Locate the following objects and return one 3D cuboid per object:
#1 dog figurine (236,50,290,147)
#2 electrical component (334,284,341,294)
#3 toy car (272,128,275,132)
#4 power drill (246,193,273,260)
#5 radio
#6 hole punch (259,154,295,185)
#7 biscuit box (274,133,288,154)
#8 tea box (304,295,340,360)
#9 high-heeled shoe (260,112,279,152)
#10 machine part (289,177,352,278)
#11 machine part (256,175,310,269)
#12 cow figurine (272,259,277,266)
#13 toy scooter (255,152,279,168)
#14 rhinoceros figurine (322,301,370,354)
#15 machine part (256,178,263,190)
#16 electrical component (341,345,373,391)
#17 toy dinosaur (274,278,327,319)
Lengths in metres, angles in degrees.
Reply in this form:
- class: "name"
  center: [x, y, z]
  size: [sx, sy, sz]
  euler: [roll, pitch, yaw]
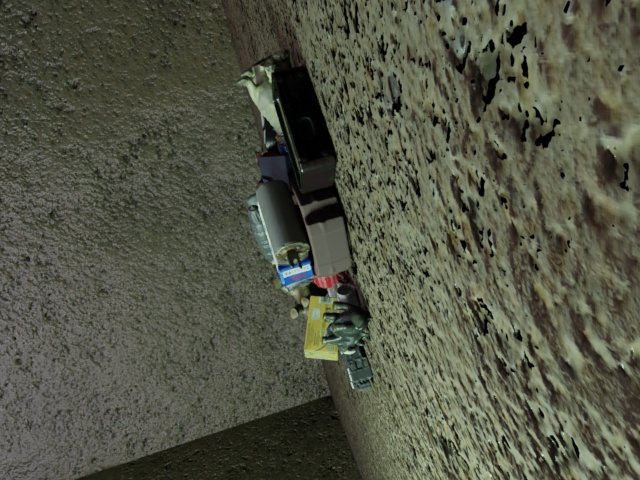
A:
- class: "dog figurine"
  center: [-0.088, -0.321, 1.238]
  size: [0.190, 0.121, 0.172]
  euler: [58, -144, -28]
- class: "electrical component"
  center: [0.050, 0.125, 1.463]
  size: [0.093, 0.021, 0.063]
  euler: [80, 171, -52]
- class: "toy car"
  center: [-0.100, -0.344, 1.413]
  size: [0.202, 0.053, 0.089]
  euler: [174, 84, -80]
- class: "power drill"
  center: [-0.180, -0.065, 1.679]
  size: [0.207, 0.086, 0.231]
  euler: [-117, 5, -51]
- class: "radio"
  center: [-0.035, -0.219, 1.069]
  size: [0.131, 0.073, 0.229]
  euler: [99, 153, -76]
- class: "hole punch"
  center: [-0.092, -0.163, 1.355]
  size: [0.142, 0.092, 0.115]
  euler: [5, 94, 42]
- class: "biscuit box"
  center: [-0.076, -0.259, 1.388]
  size: [0.203, 0.059, 0.062]
  euler: [-139, 33, -78]
- class: "tea box"
  center: [0.012, 0.251, 1.539]
  size: [0.068, 0.098, 0.169]
  euler: [85, -168, -60]
- class: "high-heeled shoe"
  center: [-0.131, -0.338, 1.616]
  size: [0.145, 0.086, 0.248]
  euler: [-103, 2, -52]
- class: "machine part"
  center: [0.001, -0.036, 1.187]
  size: [0.202, 0.087, 0.200]
  euler: [-113, 9, -56]
- class: "machine part"
  center: [-0.081, -0.042, 1.150]
  size: [0.079, 0.079, 0.243]
  euler: [84, 168, -59]
- class: "cow figurine"
  center: [-0.079, 0.028, 1.411]
  size: [0.195, 0.085, 0.127]
  euler: [-140, 42, -67]
- class: "toy scooter"
  center: [-0.123, -0.204, 1.574]
  size: [0.135, 0.075, 0.183]
  euler: [25, 163, 25]
- class: "rhinoceros figurine"
  center: [0.061, 0.201, 1.225]
  size: [0.190, 0.112, 0.073]
  euler: [108, 163, -58]
- class: "machine part"
  center: [-0.101, -0.124, 1.547]
  size: [0.179, 0.179, 0.056]
  euler: [86, -152, -64]
- class: "electrical component"
  center: [0.098, 0.335, 1.439]
  size: [0.115, 0.058, 0.134]
  euler: [91, 161, -77]
- class: "toy dinosaur"
  center: [-0.062, 0.164, 1.861]
  size: [0.198, 0.105, 0.472]
  euler: [36, -157, -47]
